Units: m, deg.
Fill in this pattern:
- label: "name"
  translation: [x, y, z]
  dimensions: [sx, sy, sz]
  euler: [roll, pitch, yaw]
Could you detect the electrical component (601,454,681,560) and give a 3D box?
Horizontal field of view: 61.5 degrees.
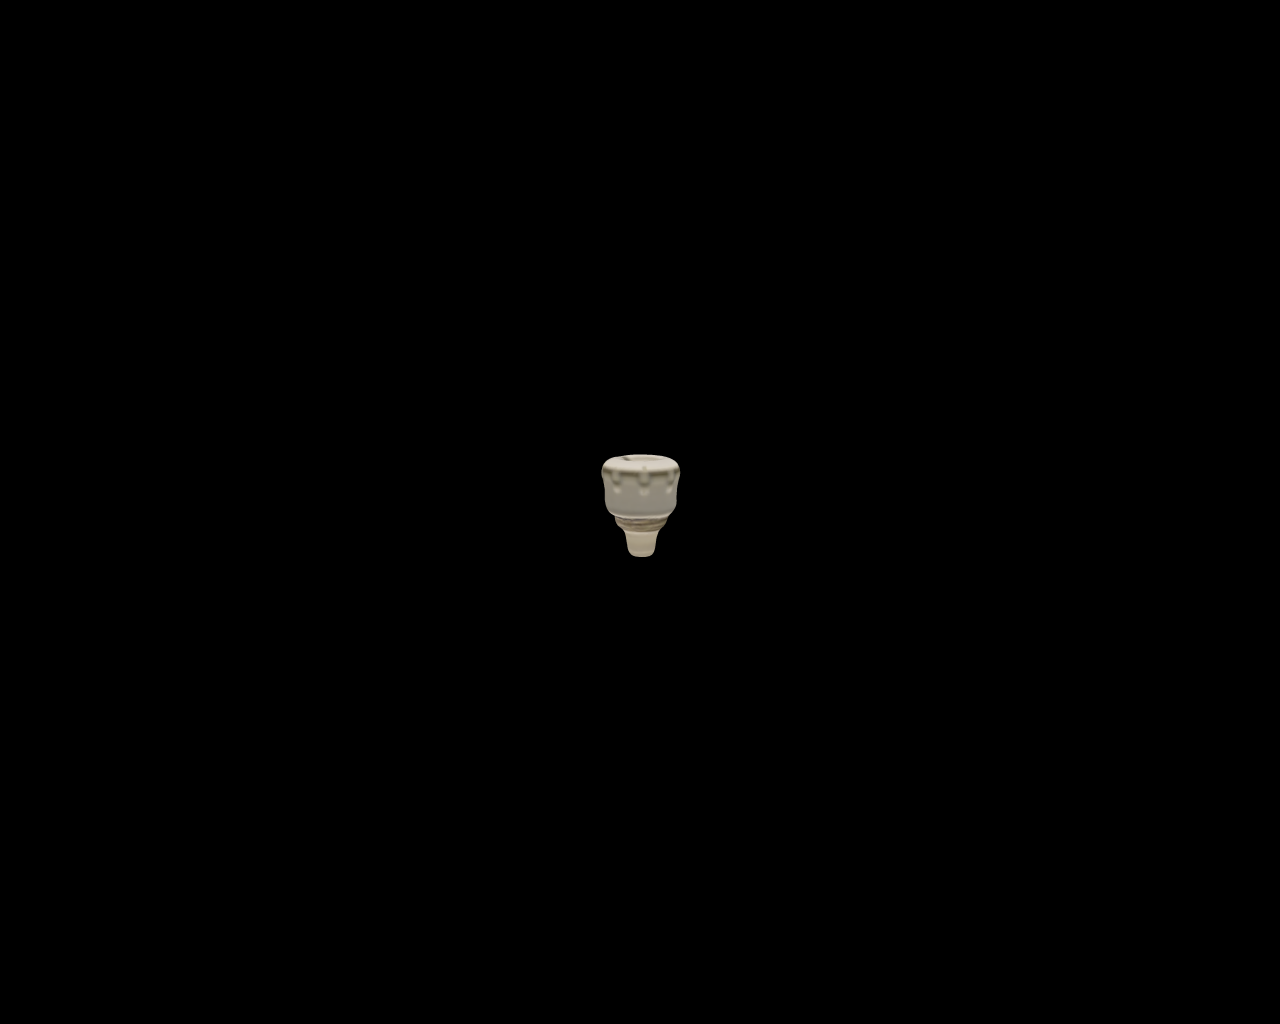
- label: "electrical component"
  translation: [0.001, -0.003, 0.650]
  dimensions: [0.048, 0.062, 0.048]
  euler: [0, 11, 0]
